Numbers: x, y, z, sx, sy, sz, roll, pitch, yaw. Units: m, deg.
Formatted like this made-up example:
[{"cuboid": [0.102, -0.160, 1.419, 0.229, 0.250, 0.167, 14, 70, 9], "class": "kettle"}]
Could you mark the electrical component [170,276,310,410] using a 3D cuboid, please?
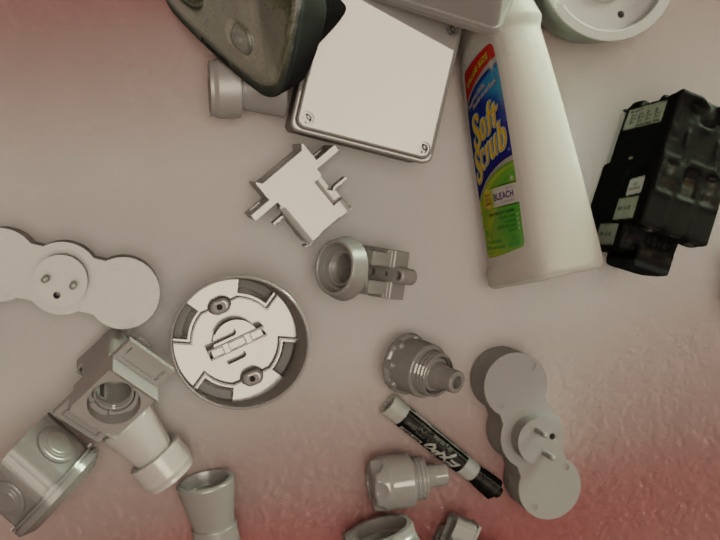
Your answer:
[{"cuboid": [-0.090, 0.052, 0.792, 0.099, 0.064, 0.099, -1, 94, -12], "class": "electrical component"}]

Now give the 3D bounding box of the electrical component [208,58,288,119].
[{"cuboid": [-0.083, -0.134, 0.791, 0.055, 0.045, 0.045, -3, 95, -11], "class": "electrical component"}]

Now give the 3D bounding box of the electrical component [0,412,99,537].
[{"cuboid": [-0.228, 0.145, 0.764, 0.051, 0.080, 0.080, 43, 85, -5], "class": "electrical component"}]

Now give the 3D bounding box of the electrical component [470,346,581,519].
[{"cuboid": [0.134, 0.130, 0.839, 0.052, 0.074, 0.138, -21, 98, -9], "class": "electrical component"}]

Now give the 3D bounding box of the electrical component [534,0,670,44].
[{"cuboid": [0.180, -0.226, 0.830, 0.108, 0.060, 0.108, -1, 94, -12], "class": "electrical component"}]

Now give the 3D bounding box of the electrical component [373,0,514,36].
[{"cuboid": [0.066, -0.233, 0.758, 0.109, 0.056, 0.108, 20, 64, 10], "class": "electrical component"}]

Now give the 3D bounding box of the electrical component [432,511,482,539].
[{"cuboid": [0.084, 0.238, 0.846, 0.057, 0.058, 0.078, 25, 88, -9], "class": "electrical component"}]

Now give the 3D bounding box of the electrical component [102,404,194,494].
[{"cuboid": [-0.156, 0.132, 0.795, 0.045, 0.045, 0.055, -39, 101, -7], "class": "electrical component"}]

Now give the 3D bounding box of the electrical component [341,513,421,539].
[{"cuboid": [0.022, 0.222, 0.814, 0.050, 0.089, 0.055, -17, 97, -10], "class": "electrical component"}]

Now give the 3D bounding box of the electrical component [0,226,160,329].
[{"cuboid": [-0.210, 0.006, 0.760, 0.138, 0.074, 0.052, 14, 91, -12], "class": "electrical component"}]

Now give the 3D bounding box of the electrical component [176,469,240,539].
[{"cuboid": [-0.111, 0.189, 0.811, 0.044, 0.044, 0.065, -11, 101, -11], "class": "electrical component"}]

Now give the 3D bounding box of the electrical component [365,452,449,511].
[{"cuboid": [0.038, 0.163, 0.838, 0.062, 0.043, 0.043, -6, 95, -13], "class": "electrical component"}]

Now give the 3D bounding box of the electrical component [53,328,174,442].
[{"cuboid": [-0.177, 0.079, 0.772, 0.081, 0.063, 0.042, -42, 119, 11], "class": "electrical component"}]

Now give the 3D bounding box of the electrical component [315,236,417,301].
[{"cuboid": [0.000, 0.000, 0.806, 0.055, 0.066, 0.048, 6, 93, -45], "class": "electrical component"}]

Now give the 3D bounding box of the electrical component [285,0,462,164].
[{"cuboid": [0.009, -0.143, 0.803, 0.109, 0.056, 0.108, 13, 91, -12], "class": "electrical component"}]

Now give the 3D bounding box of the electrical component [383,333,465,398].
[{"cuboid": [0.052, 0.077, 0.821, 0.048, 0.062, 0.048, -15, 112, -41], "class": "electrical component"}]

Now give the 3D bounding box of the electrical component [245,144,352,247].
[{"cuboid": [-0.044, -0.056, 0.806, 0.081, 0.042, 0.063, -40, 102, -5], "class": "electrical component"}]
